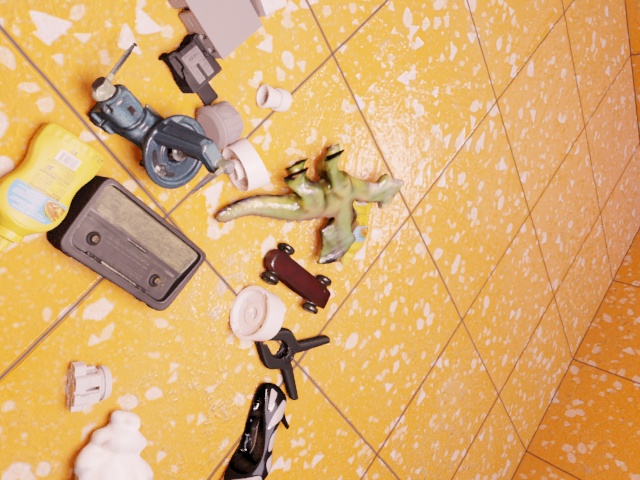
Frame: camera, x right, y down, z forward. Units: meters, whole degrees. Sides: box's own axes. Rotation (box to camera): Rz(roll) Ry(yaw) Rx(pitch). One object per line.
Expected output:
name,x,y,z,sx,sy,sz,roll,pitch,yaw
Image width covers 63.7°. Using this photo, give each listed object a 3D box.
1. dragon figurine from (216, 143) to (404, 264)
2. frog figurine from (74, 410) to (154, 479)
dragon figurine,0.003,-0.054,1.079,0.414,0.123,0.239,-31,114,-19
frog figurine,-0.344,0.382,0.877,0.136,0.124,0.160,34,89,-23
